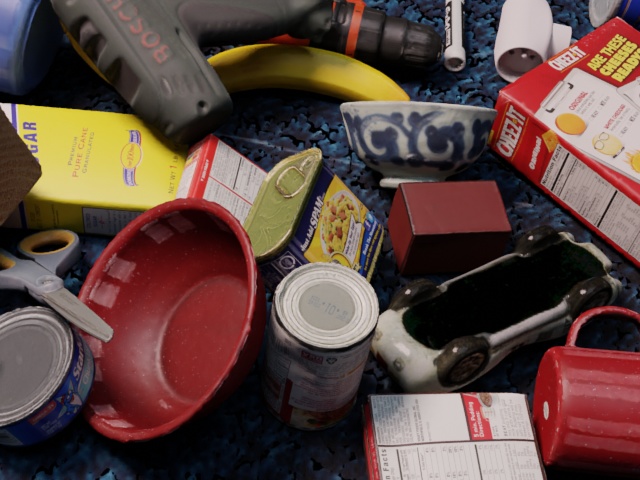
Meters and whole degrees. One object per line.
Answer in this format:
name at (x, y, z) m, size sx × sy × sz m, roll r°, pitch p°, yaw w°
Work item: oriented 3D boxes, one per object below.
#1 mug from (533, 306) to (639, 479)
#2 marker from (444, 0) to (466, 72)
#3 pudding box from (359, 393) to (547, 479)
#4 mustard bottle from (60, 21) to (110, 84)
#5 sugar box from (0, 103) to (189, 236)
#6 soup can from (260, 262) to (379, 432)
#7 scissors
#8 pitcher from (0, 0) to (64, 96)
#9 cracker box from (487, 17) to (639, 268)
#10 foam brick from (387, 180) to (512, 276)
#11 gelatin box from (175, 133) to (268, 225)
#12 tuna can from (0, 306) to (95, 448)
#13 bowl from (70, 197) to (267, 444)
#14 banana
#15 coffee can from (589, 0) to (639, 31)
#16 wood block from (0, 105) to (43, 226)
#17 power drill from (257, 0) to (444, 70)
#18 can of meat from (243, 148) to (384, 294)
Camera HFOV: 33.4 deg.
mug at (0.189, 0.101, 0.702) m, size 0.081 × 0.093 × 0.117 m, roll 5°, pitch 82°, yaw 0°
marker at (0.124, -0.202, 0.979) m, size 0.020 × 0.020 × 0.121 m, roll 9°, pitch 51°, yaw -3°
pudding box at (0.086, 0.145, 0.690) m, size 0.113 × 0.039 × 0.090 m, roll -1°, pitch 54°, yaw -7°
mustard bottle at (-0.138, -0.215, 0.905) m, size 0.096 × 0.058 × 0.191 m, roll 47°, pitch 46°, yaw -24°
sugar box at (-0.188, -0.053, 0.793) m, size 0.176 × 0.048 × 0.093 m, roll 5°, pitch 52°, yaw -7°
soup can at (-0.002, 0.070, 0.692) m, size 0.068 × 0.102 × 0.068 m, roll 4°, pitch 51°, yaw -5°
scissors at (-0.166, 0.024, 0.700) m, size 0.202 × 0.016 × 0.096 m, roll 13°, pitch 28°, yaw 39°
pitcher at (-0.325, -0.210, 0.838) m, size 0.243 × 0.149 × 0.145 m, roll 18°, pitch 33°, yaw 1°
cracker box at (0.267, -0.070, 0.868) m, size 0.164 × 0.072 × 0.214 m, roll -33°, pitch 63°, yaw -30°
foam brick at (0.097, -0.010, 0.803) m, size 0.078 × 0.053 × 0.051 m, roll -2°, pitch 52°, yaw -11°
gelatin box at (-0.061, -0.023, 0.776) m, size 0.089 × 0.030 × 0.073 m, roll 35°, pitch 45°, yaw -28°
tuna can at (-0.186, 0.086, 0.672) m, size 0.086 × 0.033 × 0.086 m, roll -12°, pitch 51°, yaw 15°
bowl at (-0.089, 0.056, 0.688) m, size 0.162 × 0.055 × 0.162 m, roll -17°, pitch 59°, yaw 31°
banana at (-0.024, -0.132, 0.892) m, size 0.197 × 0.037 × 0.069 m, roll -3°, pitch 72°, yaw -10°
coffee can at (0.334, -0.236, 0.988) m, size 0.140 × 0.103 × 0.102 m, roll 9°, pitch 51°, yaw -3°
wood block at (-0.303, -0.073, 0.721) m, size 0.206 × 0.091 × 0.090 m, roll 23°, pitch 65°, yaw 27°
power drill at (0.027, -0.233, 0.963) m, size 0.184 × 0.057 × 0.187 m, roll 12°, pitch 51°, yaw 0°
can of meat at (-0.005, 0.001, 0.751) m, size 0.084 × 0.058 × 0.102 m, roll 45°, pitch 46°, yaw -27°
